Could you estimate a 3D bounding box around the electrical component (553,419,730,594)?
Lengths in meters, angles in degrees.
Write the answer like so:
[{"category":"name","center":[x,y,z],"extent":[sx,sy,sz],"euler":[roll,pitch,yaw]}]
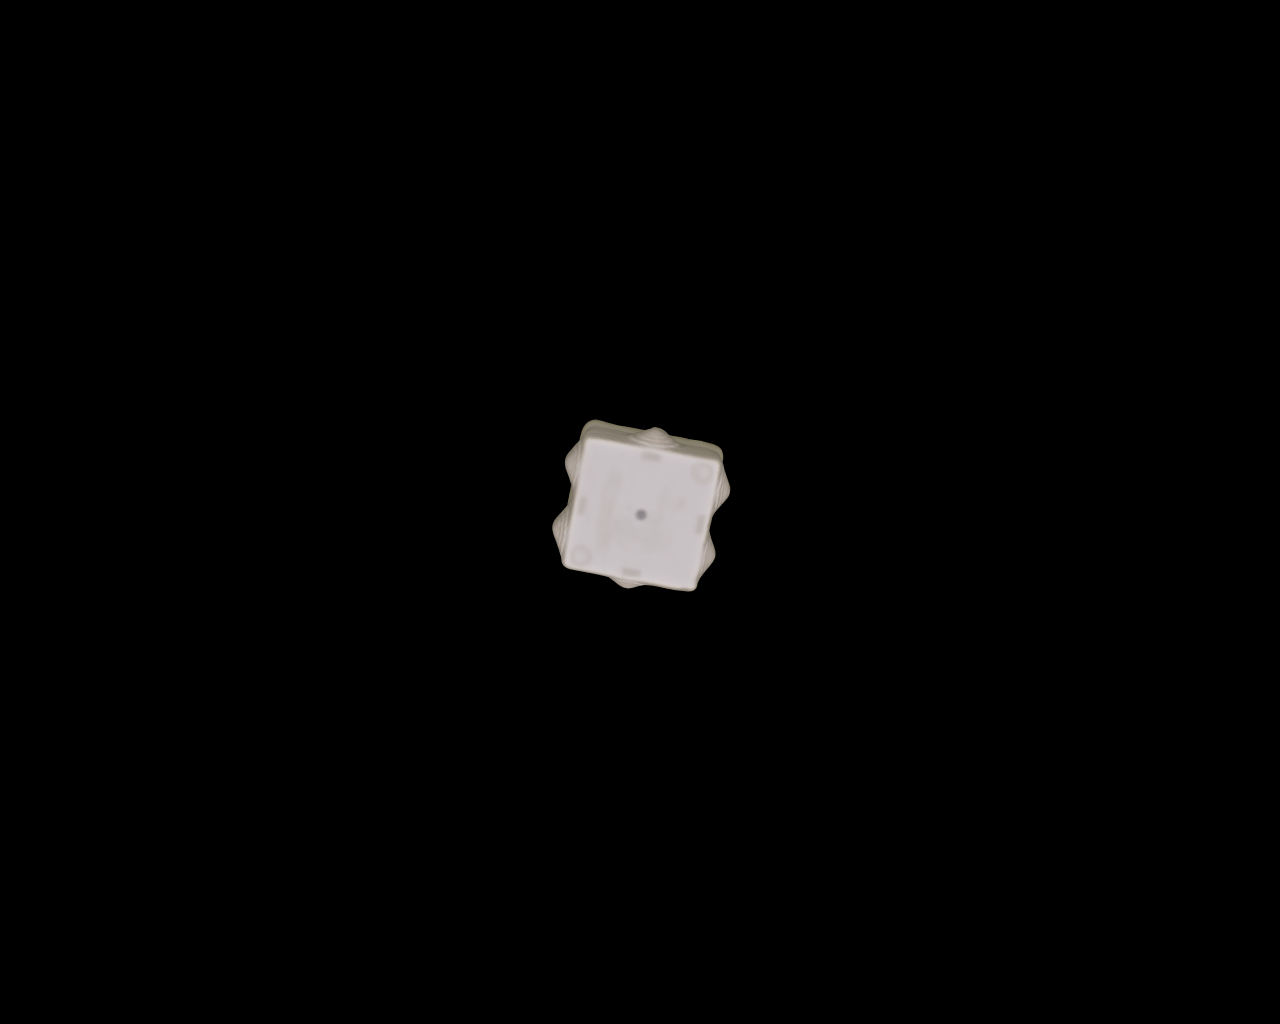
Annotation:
[{"category":"electrical component","center":[0.001,-0.003,0.650],"extent":[0.100,0.099,0.048],"euler":[11,11,-2]}]
